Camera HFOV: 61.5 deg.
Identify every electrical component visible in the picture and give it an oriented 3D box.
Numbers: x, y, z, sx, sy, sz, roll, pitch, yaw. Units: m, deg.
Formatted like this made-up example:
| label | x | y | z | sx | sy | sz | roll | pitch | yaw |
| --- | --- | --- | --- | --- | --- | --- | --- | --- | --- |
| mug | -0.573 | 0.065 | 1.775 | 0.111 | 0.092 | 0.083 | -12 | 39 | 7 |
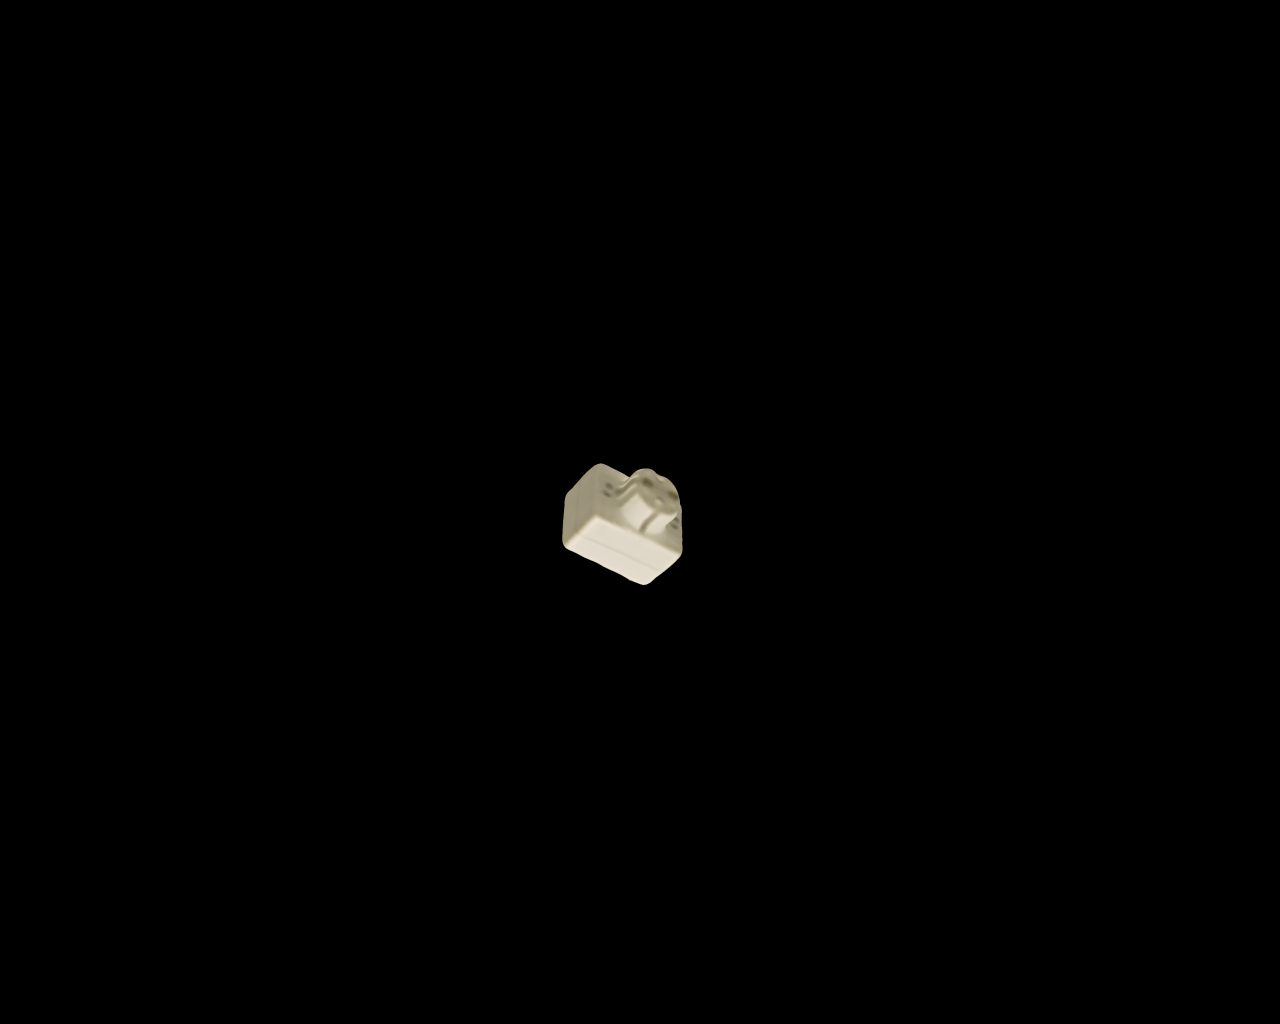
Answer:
| label | x | y | z | sx | sy | sz | roll | pitch | yaw |
| --- | --- | --- | --- | --- | --- | --- | --- | --- | --- |
| electrical component | 0.001 | -0.003 | 0.650 | 0.066 | 0.047 | 0.076 | 26 | -49 | -25 |
